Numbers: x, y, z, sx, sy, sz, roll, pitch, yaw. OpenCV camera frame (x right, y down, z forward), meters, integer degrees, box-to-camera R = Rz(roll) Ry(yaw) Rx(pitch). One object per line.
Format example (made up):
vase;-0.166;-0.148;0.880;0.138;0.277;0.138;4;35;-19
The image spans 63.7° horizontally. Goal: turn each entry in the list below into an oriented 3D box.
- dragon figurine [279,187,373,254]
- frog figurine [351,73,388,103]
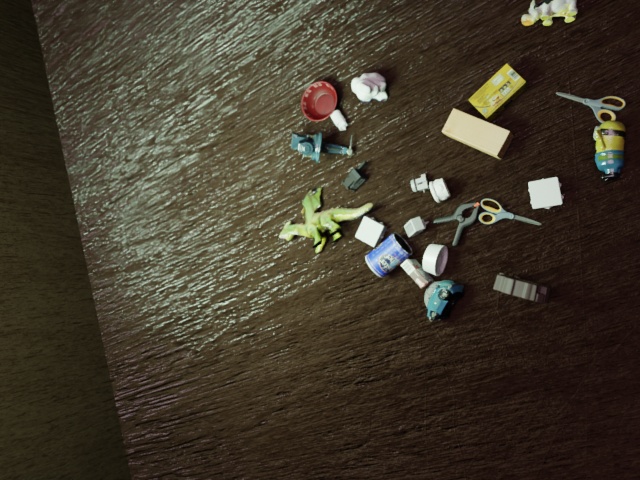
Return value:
dragon figurine;0.006;-0.101;2.012;0.406;0.121;0.247;-37;64;20
frog figurine;0.176;-0.573;1.912;0.138;0.159;0.122;21;97;27
